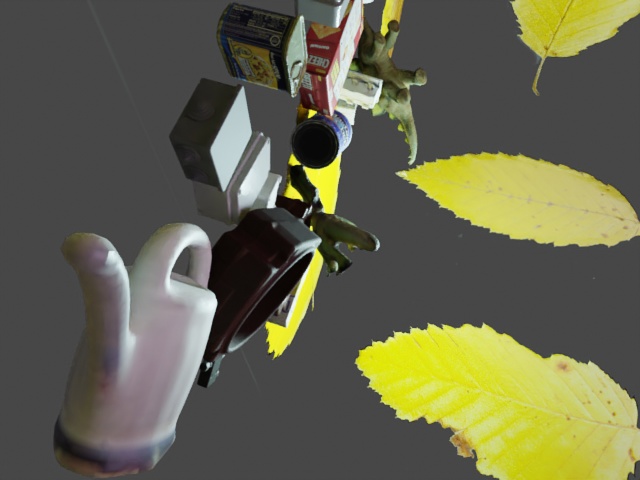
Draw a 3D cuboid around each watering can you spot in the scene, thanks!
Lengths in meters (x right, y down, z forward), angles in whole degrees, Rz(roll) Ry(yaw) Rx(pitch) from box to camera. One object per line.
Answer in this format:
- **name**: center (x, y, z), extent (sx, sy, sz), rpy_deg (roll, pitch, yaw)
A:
- **watering can**: center (-0.159, 0.089, 0.435), extent (0.104, 0.225, 0.346), rpy_deg (17, -3, 1)

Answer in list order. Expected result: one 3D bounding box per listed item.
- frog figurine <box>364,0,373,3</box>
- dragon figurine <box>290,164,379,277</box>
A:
- **frog figurine**: center (0.093, -0.571, 1.079), extent (0.157, 0.121, 0.140), rpy_deg (-37, 19, 23)
- **dragon figurine**: center (0.003, -0.055, 1.093), extent (0.123, 0.243, 0.406), rpy_deg (-36, 0, -15)
